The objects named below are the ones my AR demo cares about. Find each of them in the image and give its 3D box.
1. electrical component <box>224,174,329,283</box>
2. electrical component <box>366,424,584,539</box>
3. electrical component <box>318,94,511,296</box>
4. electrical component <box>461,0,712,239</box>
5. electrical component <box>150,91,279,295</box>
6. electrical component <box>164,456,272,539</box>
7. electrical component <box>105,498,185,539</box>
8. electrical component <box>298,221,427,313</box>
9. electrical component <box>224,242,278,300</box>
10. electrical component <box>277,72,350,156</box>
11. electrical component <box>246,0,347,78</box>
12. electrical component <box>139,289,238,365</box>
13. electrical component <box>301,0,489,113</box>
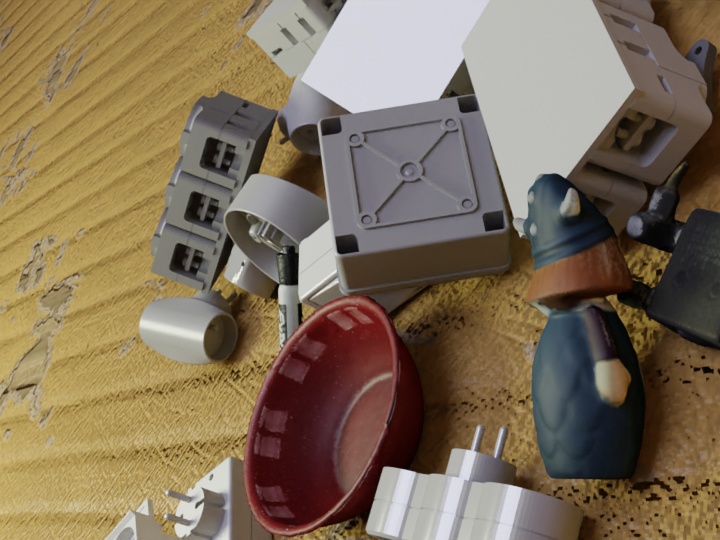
[{"bbox_3d":[-0.056,-0.028,0.830,0.099,0.099,0.064,6,67,58],"label":"electrical component"},{"bbox_3d":[0.062,0.119,0.580,0.138,0.052,0.073,-6,62,55],"label":"electrical component"},{"bbox_3d":[0.033,-0.047,0.680,0.109,0.056,0.108,-9,60,2],"label":"electrical component"},{"bbox_3d":[0.127,-0.111,0.627,0.105,0.060,0.186,-57,28,37],"label":"electrical component"},{"bbox_3d":[-0.130,-0.069,0.933,0.089,0.062,0.150,-71,2,-64],"label":"electrical component"},{"bbox_3d":[-0.106,0.177,0.766,0.047,0.076,0.083,-41,37,32],"label":"electrical component"},{"bbox_3d":[-0.158,0.222,0.822,0.042,0.064,0.081,-48,34,21],"label":"electrical component"},{"bbox_3d":[0.000,0.000,0.755,0.096,0.062,0.061,-37,39,36],"label":"electrical component"},{"bbox_3d":[-0.085,-0.023,0.918,0.077,0.043,0.079,-62,29,2],"label":"electrical component"},{"bbox_3d":[-0.046,-0.136,0.946,0.079,0.043,0.077,-30,44,43],"label":"electrical component"},{"bbox_3d":[-0.015,-0.238,0.914,0.089,0.061,0.150,-12,39,53],"label":"electrical component"},{"bbox_3d":[-0.139,0.042,0.941,0.077,0.043,0.079,9,41,34],"label":"electrical component"},{"bbox_3d":[0.057,-0.184,0.765,0.105,0.060,0.186,36,99,27],"label":"electrical component"}]
